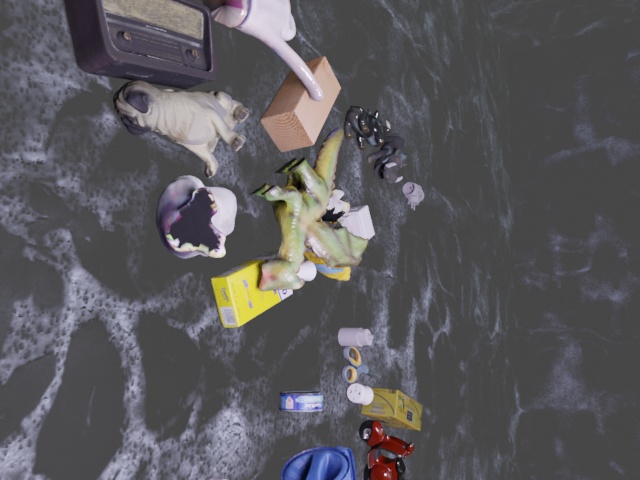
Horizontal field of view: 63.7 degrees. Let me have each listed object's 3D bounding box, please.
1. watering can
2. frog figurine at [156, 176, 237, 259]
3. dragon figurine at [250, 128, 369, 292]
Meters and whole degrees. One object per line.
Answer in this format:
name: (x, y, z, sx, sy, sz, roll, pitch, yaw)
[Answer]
watering can: (-0.111, -0.428, 0.989, 0.226, 0.103, 0.349, -16, 79, -58)
frog figurine: (-0.199, -0.044, 0.840, 0.135, 0.122, 0.162, 59, 3, -20)
dragon figurine: (0.003, -0.052, 1.024, 0.241, 0.121, 0.418, 53, 52, -9)
